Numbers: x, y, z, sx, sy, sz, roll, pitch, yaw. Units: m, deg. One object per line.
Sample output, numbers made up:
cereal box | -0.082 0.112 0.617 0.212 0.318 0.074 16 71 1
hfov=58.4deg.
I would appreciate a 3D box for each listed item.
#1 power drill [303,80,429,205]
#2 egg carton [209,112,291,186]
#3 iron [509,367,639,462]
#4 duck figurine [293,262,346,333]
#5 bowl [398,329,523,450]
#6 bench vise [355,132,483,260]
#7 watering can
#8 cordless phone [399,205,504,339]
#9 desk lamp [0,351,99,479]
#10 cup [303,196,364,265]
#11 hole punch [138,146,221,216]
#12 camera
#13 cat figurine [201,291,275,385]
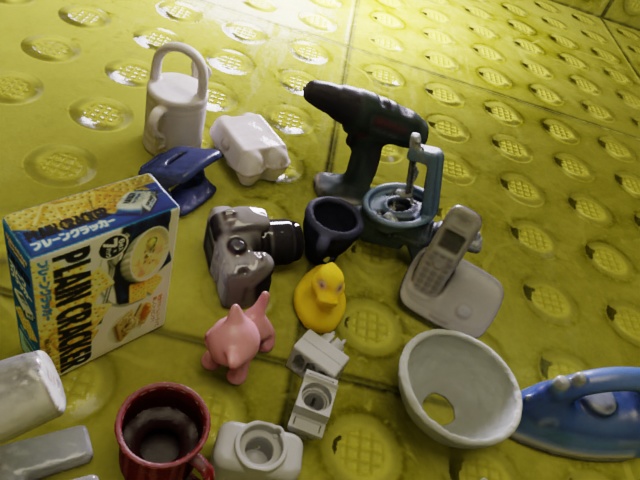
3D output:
power drill | 0.060 -0.162 0.977 0.230 0.208 0.075 4 45 -18
egg carton | -0.126 -0.164 1.008 0.107 0.069 0.150 -16 54 -34
iron | 0.363 0.212 0.763 0.259 0.141 0.118 5 44 -17
duck figurine | 0.007 0.068 0.811 0.077 0.086 0.104 11 43 -11
bowl | 0.170 0.203 0.745 0.167 0.075 0.167 11 43 -11
bench vise | 0.167 -0.060 0.907 0.207 0.220 0.121 13 43 -8
watering can | -0.236 -0.241 0.951 0.101 0.194 0.172 7 44 -14
cordless phone | 0.211 0.046 0.841 0.147 0.185 0.094 27 42 6
desk lamp | -0.296 0.179 0.481 0.204 0.213 0.117 -10 50 -29
cup | 0.008 0.003 0.871 0.091 0.095 0.118 22 42 1
hole punch | -0.222 -0.107 0.895 0.101 0.091 0.109 30 43 10
camera | -0.088 0.010 0.821 0.137 0.101 0.143 -4 48 -25
cat figurine | -0.096 0.114 0.698 0.067 0.118 0.128 29 43 9
